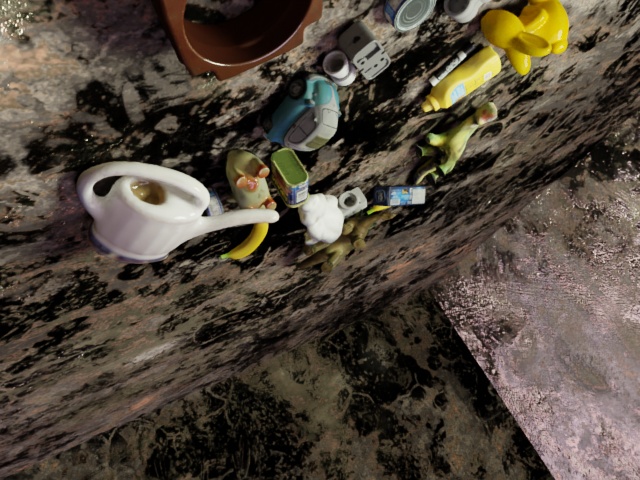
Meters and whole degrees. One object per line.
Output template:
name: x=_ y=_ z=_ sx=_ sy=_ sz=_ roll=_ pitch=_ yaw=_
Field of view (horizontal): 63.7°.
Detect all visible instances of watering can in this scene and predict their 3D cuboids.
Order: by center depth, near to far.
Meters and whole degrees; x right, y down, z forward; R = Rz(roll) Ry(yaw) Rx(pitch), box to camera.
watering can: x=-0.266 y=-0.035 z=0.931 sx=0.345 sy=0.106 sz=0.220 roll=18 pitch=136 yaw=-34

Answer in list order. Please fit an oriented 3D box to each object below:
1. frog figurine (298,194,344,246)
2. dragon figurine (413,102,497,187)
frog figurine: x=0.004 y=-0.067 z=1.339 sx=0.140 sy=0.123 sz=0.156 roll=-58 pitch=165 yaw=-31
dragon figurine: x=0.385 y=-0.274 z=1.440 sx=0.244 sy=0.122 sz=0.408 roll=-36 pitch=176 yaw=-6
